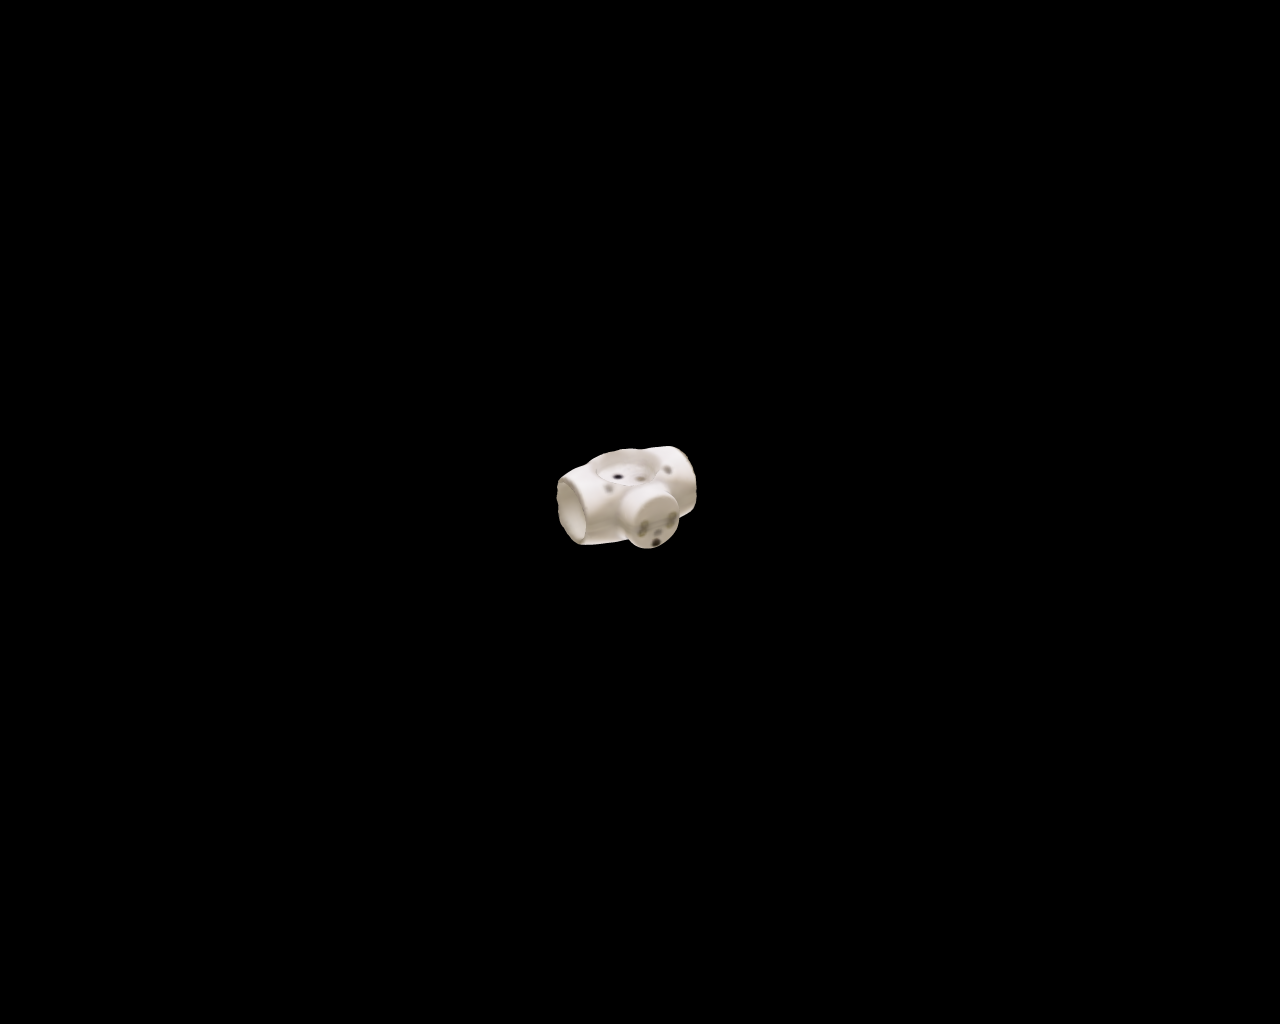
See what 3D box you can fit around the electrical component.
[{"bbox_3d":[0.001,-0.003,0.650,0.077,0.044,0.079,-17,36,-24],"label":"electrical component"}]
